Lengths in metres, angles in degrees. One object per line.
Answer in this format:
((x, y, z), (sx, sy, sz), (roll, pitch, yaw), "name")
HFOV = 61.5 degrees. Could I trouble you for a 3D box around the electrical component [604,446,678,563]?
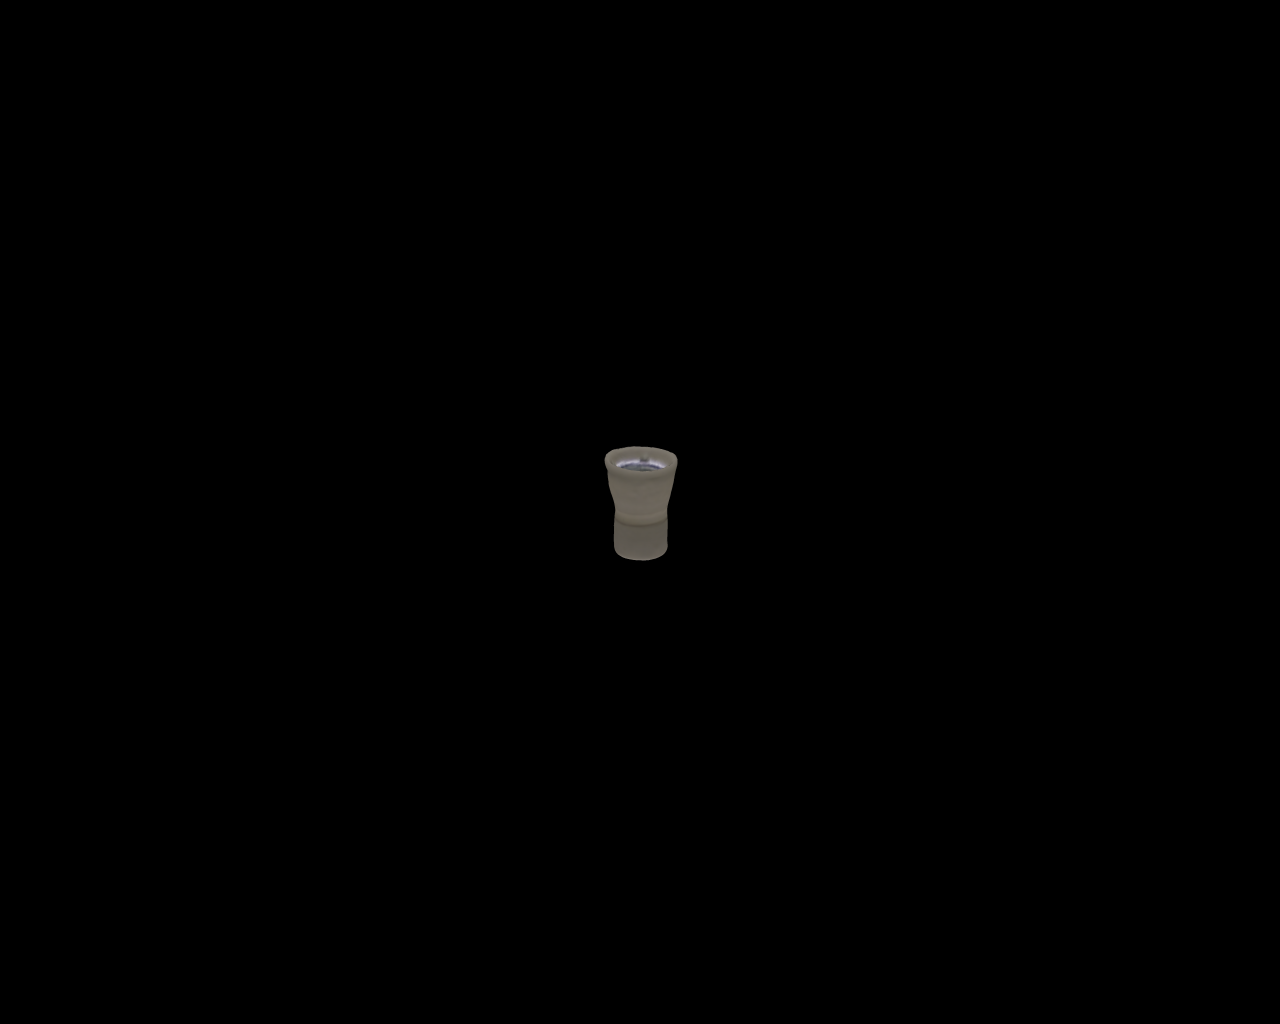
((0.001, -0.003, 0.650), (0.044, 0.065, 0.044), (0, 22, 0), "electrical component")
